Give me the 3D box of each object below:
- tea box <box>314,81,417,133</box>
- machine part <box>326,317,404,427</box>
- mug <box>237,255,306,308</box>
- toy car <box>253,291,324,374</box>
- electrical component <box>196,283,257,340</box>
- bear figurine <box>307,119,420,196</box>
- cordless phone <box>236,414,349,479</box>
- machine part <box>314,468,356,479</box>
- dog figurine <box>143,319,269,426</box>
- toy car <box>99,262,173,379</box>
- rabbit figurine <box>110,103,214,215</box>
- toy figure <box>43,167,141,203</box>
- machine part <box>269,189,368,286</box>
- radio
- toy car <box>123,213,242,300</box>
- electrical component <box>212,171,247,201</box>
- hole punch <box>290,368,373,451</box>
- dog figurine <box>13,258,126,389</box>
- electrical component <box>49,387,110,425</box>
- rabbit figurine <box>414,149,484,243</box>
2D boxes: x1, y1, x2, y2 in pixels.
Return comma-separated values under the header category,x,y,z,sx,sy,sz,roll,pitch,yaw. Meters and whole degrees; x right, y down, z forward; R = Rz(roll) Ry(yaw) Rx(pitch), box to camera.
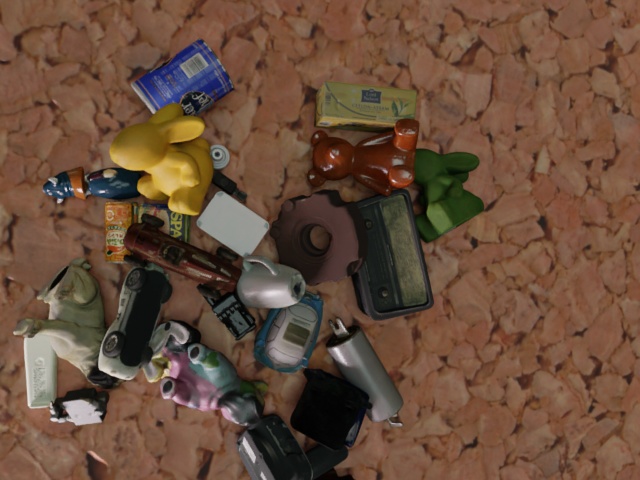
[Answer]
category,x,y,z,sx,sy,sz,roll,pitch,yaw
tea box,0.080,-0.238,0.981,0.170,0.098,0.068,2,92,-12
machine part,0.083,0.249,1.004,0.079,0.079,0.243,-32,98,-8
mug,-0.083,0.070,0.937,0.081,0.107,0.109,-51,132,-45
toy car,-0.048,0.168,0.966,0.109,0.103,0.161,27,89,-11
electrical component,-0.166,0.116,0.959,0.048,0.075,0.119,-36,94,-6
bear figurine,0.071,-0.149,0.950,0.196,0.132,0.120,9,82,6
cordless phone,-0.045,0.378,0.986,0.184,0.088,0.147,-14,51,-36
machine part,-0.006,0.541,0.990,0.201,0.087,0.200,-16,94,-11
dog figurine,-0.190,0.245,0.948,0.108,0.192,0.219,-53,133,-8
toy car,-0.310,0.132,0.908,0.073,0.056,0.202,38,53,-43
rabbit figurine,-0.244,-0.132,0.847,0.122,0.173,0.162,38,97,31
toy figure,-0.388,-0.094,0.920,0.154,0.058,0.064,-1,114,-13
machine part,-0.002,-0.003,0.953,0.180,0.056,0.179,5,102,22
radio,0.120,0.028,1.005,0.131,0.073,0.229,-14,93,-10
toy car,-0.230,0.030,0.896,0.202,0.053,0.089,25,86,-4
electrical component,-0.170,-0.101,0.956,0.094,0.063,0.021,35,85,-10
hole punch,0.024,0.308,0.974,0.142,0.092,0.115,22,78,27
dog figurine,-0.386,0.145,0.920,0.190,0.121,0.172,40,73,-31
electrical component,-0.410,0.287,0.915,0.102,0.045,0.078,-4,118,2
rabbit figurine,0.226,-0.106,1.004,0.159,0.121,0.170,-29,81,-11
